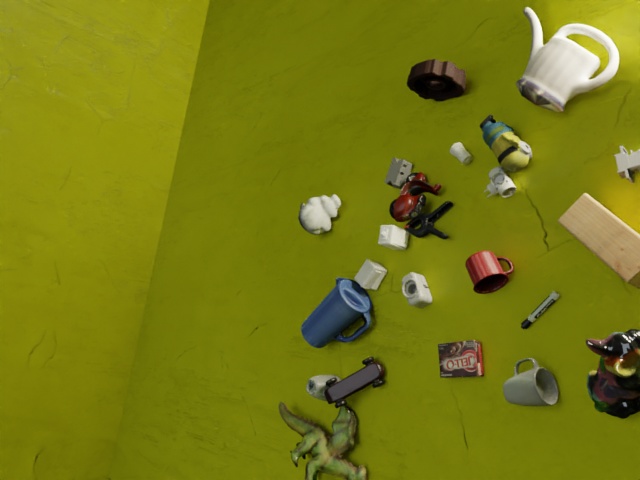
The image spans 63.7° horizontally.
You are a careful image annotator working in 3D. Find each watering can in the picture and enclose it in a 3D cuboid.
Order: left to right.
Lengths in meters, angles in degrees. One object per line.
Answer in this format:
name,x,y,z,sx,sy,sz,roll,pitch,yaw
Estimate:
watering can,0.610,-0.476,1.365,0.221,0.103,0.354,-53,44,19

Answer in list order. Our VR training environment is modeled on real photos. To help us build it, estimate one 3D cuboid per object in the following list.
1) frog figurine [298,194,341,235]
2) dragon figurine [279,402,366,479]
frog figurine,0.006,-0.095,1.880,0.158,0.124,0.137,-19,94,33
dragon figurine,0.019,0.613,1.606,0.242,0.120,0.418,-41,48,7
